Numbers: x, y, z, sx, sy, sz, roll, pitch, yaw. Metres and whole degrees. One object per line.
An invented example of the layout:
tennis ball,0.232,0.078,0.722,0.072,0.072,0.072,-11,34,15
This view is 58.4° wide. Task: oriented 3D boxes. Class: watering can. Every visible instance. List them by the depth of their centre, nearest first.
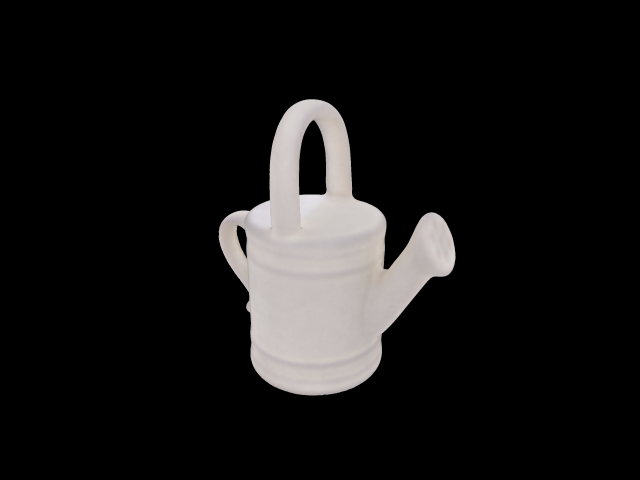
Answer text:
watering can,0.005,0.001,0.402,0.172,0.194,0.101,2,23,6
